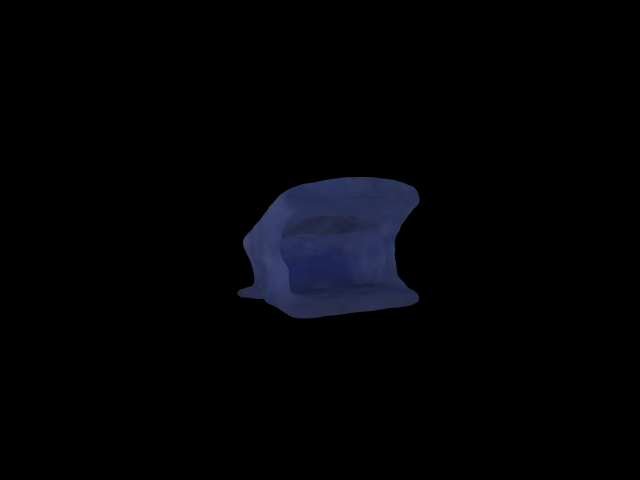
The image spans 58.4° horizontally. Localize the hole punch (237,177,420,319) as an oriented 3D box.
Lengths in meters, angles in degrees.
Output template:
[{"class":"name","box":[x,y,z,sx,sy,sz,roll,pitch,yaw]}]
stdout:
[{"class":"hole punch","box":[0.004,0.001,0.400,0.109,0.091,0.100,-4,8,-27]}]
